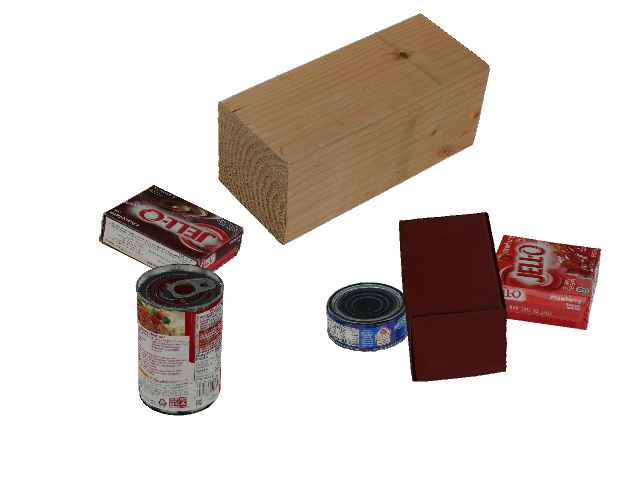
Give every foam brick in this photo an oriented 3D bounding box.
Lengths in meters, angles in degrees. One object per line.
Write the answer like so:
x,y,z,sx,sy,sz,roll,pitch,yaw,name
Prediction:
0.072,0.030,0.584,0.051,0.053,0.078,-4,43,3,foam brick

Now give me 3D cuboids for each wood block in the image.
0.027,-0.094,0.863,0.205,0.090,0.091,-28,56,-27,wood block

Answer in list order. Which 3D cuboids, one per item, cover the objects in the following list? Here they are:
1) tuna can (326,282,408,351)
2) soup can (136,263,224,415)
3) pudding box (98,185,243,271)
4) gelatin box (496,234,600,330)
0.049,0.078,1.103,0.086,0.034,0.086,-3,28,2,tuna can
-0.111,0.079,0.848,0.068,0.102,0.068,3,28,-2,soup can
-0.146,-0.005,1.052,0.113,0.039,0.089,23,28,16,pudding box
0.159,0.028,0.764,0.073,0.030,0.089,9,24,17,gelatin box
